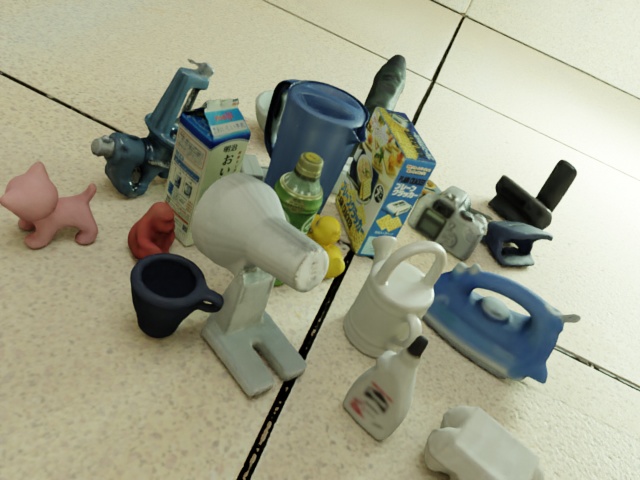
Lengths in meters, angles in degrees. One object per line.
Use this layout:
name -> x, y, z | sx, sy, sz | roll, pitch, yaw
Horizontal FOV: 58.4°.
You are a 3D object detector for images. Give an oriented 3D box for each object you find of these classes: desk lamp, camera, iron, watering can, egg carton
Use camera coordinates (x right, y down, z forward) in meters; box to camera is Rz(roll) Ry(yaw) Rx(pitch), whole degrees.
desk lamp -> -0.077, 0.049, 0.730 | 0.118, 0.213, 0.202 | -18, 54, -42
camera -> 0.271, -0.054, 1.144 | 0.143, 0.101, 0.137 | 35, 38, 14
iron -> 0.271, 0.108, 0.914 | 0.258, 0.141, 0.119 | 31, 37, 9
watering can -> 0.109, 0.068, 0.827 | 0.101, 0.194, 0.172 | -12, 50, -39
egg carton -> 0.208, 0.284, 0.725 | 0.150, 0.069, 0.107 | 38, 39, 17

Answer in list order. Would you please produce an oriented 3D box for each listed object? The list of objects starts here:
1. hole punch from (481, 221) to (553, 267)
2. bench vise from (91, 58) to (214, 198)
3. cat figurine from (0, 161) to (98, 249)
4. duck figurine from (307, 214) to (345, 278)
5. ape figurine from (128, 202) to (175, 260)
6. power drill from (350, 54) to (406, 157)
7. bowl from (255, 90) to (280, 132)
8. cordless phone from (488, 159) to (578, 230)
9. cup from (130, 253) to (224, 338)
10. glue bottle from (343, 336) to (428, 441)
hole punch -> 0.398, -0.008, 1.168 | 0.109, 0.091, 0.101 | 1, 43, -28
bench vise -> -0.241, -0.171, 0.899 | 0.121, 0.219, 0.208 | 34, 38, 13
cat figurine -> -0.363, -0.051, 0.771 | 0.128, 0.117, 0.067 | -10, 48, -37
duck figurine -> 0.009, 0.003, 0.940 | 0.078, 0.086, 0.104 | -12, 50, -38
ape figurine -> -0.233, -0.013, 0.820 | 0.076, 0.092, 0.078 | 33, 38, 11
power drill -> 0.120, -0.278, 1.242 | 0.075, 0.208, 0.230 | 23, 37, -2
bowl -> -0.065, -0.243, 1.207 | 0.168, 0.074, 0.167 | 15, 38, -12
cordless phone -> 0.475, -0.119, 1.267 | 0.094, 0.185, 0.147 | -18, 54, -42
cup -> -0.185, 0.082, 0.728 | 0.118, 0.095, 0.091 | 20, 37, -6
glue bottle -> 0.090, 0.174, 0.706 | 0.078, 0.173, 0.037 | 38, 39, 18
